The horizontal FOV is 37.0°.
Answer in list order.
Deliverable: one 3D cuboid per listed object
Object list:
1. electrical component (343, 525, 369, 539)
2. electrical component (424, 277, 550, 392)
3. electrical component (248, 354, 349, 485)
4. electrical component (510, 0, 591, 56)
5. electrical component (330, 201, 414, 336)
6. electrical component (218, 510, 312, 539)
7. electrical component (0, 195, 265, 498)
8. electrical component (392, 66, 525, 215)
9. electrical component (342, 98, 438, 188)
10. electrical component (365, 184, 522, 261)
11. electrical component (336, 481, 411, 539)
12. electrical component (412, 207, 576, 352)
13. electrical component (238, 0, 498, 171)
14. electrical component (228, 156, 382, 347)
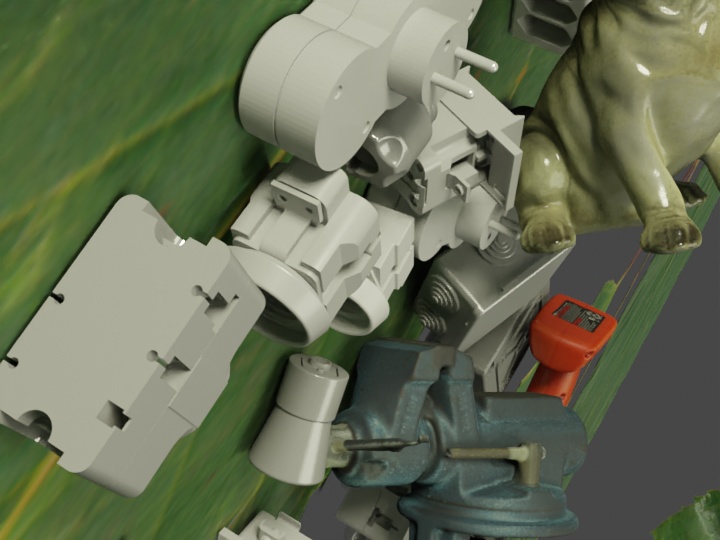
[{"bbox_3d":[0.013,0.221,0.883,0.043,0.043,0.062,-63,161,1],"label":"electrical component"},{"bbox_3d":[0.105,0.047,0.867,0.108,0.056,0.108,-56,160,-17],"label":"electrical component"},{"bbox_3d":[-0.031,0.079,0.592,0.044,0.044,0.065,-8,118,-67],"label":"electrical component"},{"bbox_3d":[0.132,-0.179,0.649,0.076,0.047,0.065,-51,158,-29],"label":"electrical component"},{"bbox_3d":[0.000,0.000,0.559,0.066,0.048,0.055,87,28,-55],"label":"electrical component"},{"bbox_3d":[-0.028,0.200,0.635,0.063,0.121,0.078,-43,153,-46],"label":"electrical component"},{"bbox_3d":[-0.080,0.029,0.385,0.089,0.050,0.055,-57,160,-13],"label":"electrical component"},{"bbox_3d":[0.043,-0.064,0.547,0.064,0.081,0.042,-28,147,-21],"label":"electrical component"},{"bbox_3d":[0.015,-0.073,0.503,0.062,0.043,0.043,-54,159,-26],"label":"electrical component"},{"bbox_3d":[0.064,-0.036,0.626,0.138,0.074,0.052,-21,135,-62],"label":"electrical component"},{"bbox_3d":[0.044,0.156,0.848,0.089,0.062,0.150,-65,160,7],"label":"electrical component"},{"bbox_3d":[0.086,0.005,0.723,0.100,0.048,0.099,-35,165,-21],"label":"electrical component"},{"bbox_3d":[0.020,-0.091,0.444,0.138,0.074,0.052,-50,157,-31],"label":"electrical component"},{"bbox_3d":[-0.028,-0.005,0.463,0.057,0.058,0.078,-56,161,-24],"label":"electrical component"}]
